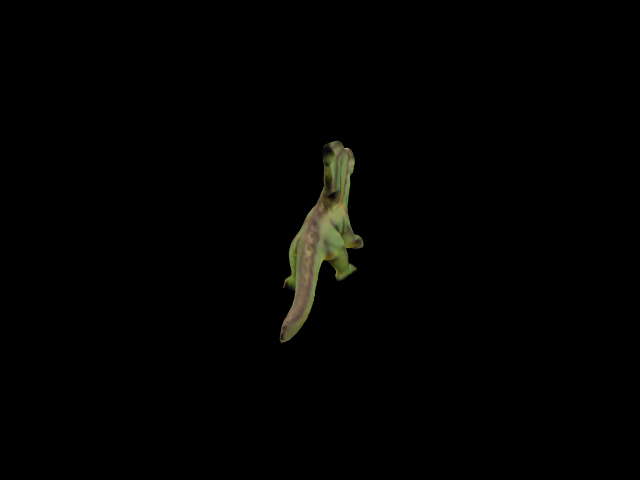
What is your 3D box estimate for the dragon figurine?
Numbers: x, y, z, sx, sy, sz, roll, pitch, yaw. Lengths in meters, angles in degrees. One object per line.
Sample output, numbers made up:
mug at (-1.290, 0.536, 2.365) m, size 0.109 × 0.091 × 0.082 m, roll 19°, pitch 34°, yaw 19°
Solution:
dragon figurine at (0.003, -0.043, 0.850) m, size 0.122 × 0.238 × 0.418 m, roll 5°, pitch 26°, yaw 10°
